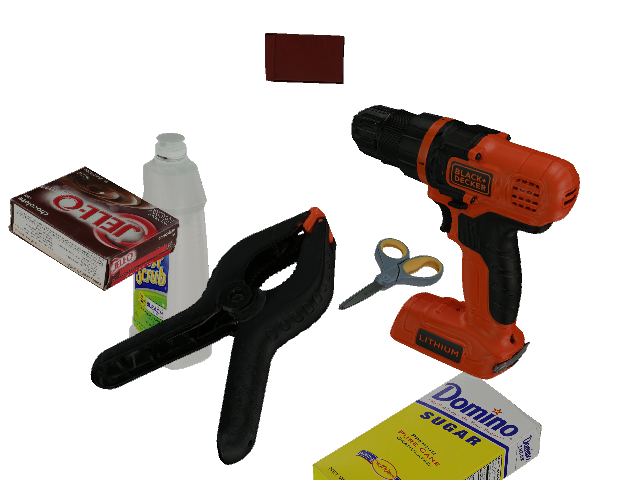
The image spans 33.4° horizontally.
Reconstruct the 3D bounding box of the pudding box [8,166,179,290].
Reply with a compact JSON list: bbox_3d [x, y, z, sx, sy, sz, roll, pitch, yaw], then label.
[{"bbox_3d":[-0.191,-0.012,0.900,0.114,0.039,0.089,27,33,22],"label":"pudding box"}]

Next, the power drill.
[{"bbox_3d":[0.097,-0.001,0.806,0.185,0.188,0.057,24,37,34],"label":"power drill"}]

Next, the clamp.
[{"bbox_3d":[-0.041,0.052,0.630,0.120,0.171,0.039,35,-21,32],"label":"clamp"}]

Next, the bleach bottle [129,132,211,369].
[{"bbox_3d":[-0.159,0.006,1.123,0.067,0.251,0.103,-18,33,-35],"label":"bleach bottle"}]

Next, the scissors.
[{"bbox_3d":[0.067,0.037,1.276,0.201,0.016,0.096,-10,41,-42],"label":"scissors"}]

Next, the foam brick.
[{"bbox_3d":[-0.018,-0.195,1.141,0.078,0.051,0.053,0,12,-13],"label":"foam brick"}]

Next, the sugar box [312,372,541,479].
[{"bbox_3d":[0.090,0.182,0.891,0.176,0.048,0.093,-29,43,-27],"label":"sugar box"}]
